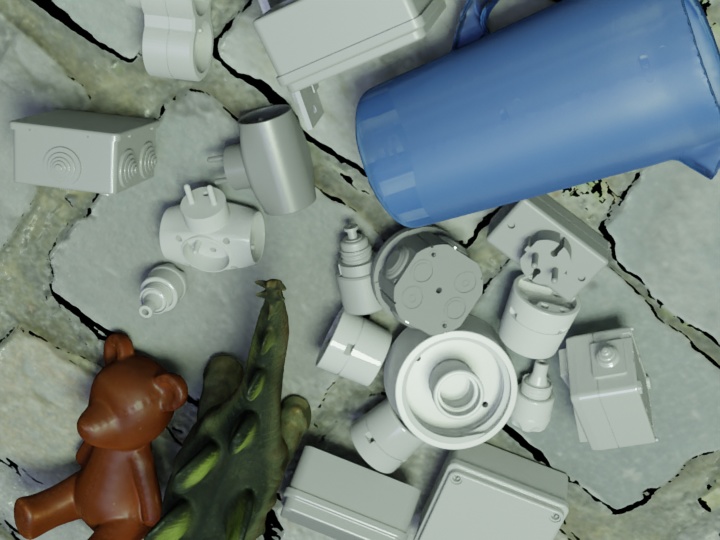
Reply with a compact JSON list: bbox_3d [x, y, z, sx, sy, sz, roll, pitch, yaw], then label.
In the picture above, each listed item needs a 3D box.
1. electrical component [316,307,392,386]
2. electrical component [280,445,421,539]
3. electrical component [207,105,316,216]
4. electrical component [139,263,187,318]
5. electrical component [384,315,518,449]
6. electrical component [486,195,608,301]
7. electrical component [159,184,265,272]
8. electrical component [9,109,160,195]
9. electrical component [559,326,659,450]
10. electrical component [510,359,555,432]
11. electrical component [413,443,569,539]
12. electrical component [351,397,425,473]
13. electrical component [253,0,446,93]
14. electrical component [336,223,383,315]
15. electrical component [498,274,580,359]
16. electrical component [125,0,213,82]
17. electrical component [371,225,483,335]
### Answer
[{"bbox_3d":[-0.004,0.065,0.901,0.047,0.055,0.055,26,120,-5],"label":"electrical component"},{"bbox_3d":[-0.011,0.207,0.954,0.113,0.057,0.078,21,159,1],"label":"electrical component"},{"bbox_3d":[-0.082,-0.084,0.847,0.079,0.043,0.077,-8,115,17],"label":"electrical component"},{"bbox_3d":[-0.171,0.021,0.911,0.035,0.061,0.035,5,118,10],"label":"electrical component"},{"bbox_3d":[0.076,0.093,0.872,0.108,0.060,0.108,-1,100,-4],"label":"electrical component"},{"bbox_3d":[0.141,-0.014,0.813,0.083,0.075,0.047,36,119,-7],"label":"electrical component"},{"bbox_3d":[-0.123,-0.040,0.871,0.077,0.044,0.079,3,139,11],"label":"electrical component"},{"bbox_3d":[-0.214,-0.093,0.841,0.100,0.099,0.048,8,106,9],"label":"electrical component"},{"bbox_3d":[0.194,0.091,0.848,0.061,0.061,0.096,-12,137,18],"label":"electrical component"},{"bbox_3d":[0.146,0.103,0.897,0.035,0.035,0.061,11,116,7],"label":"electrical component"},{"bbox_3d":[0.115,0.216,0.950,0.109,0.056,0.108,21,120,2],"label":"electrical component"},{"bbox_3d":[0.028,0.140,0.933,0.055,0.055,0.047,42,114,-10],"label":"electrical component"},{"bbox_3d":[-0.004,-0.178,0.743,0.109,0.108,0.056,-19,109,21],"label":"electrical component"},{"bbox_3d":[0.000,0.000,0.873,0.040,0.040,0.078,-5,115,15],"label":"electrical component"},{"bbox_3d":[0.141,0.037,0.854,0.055,0.055,0.047,19,123,3],"label":"electrical component"},{"bbox_3d":[-0.151,-0.210,0.791,0.074,0.052,0.138,8,118,9],"label":"electrical component"},{"bbox_3d":[0.053,0.008,0.845,0.080,0.051,0.080,-6,109,-17],"label":"electrical component"}]
